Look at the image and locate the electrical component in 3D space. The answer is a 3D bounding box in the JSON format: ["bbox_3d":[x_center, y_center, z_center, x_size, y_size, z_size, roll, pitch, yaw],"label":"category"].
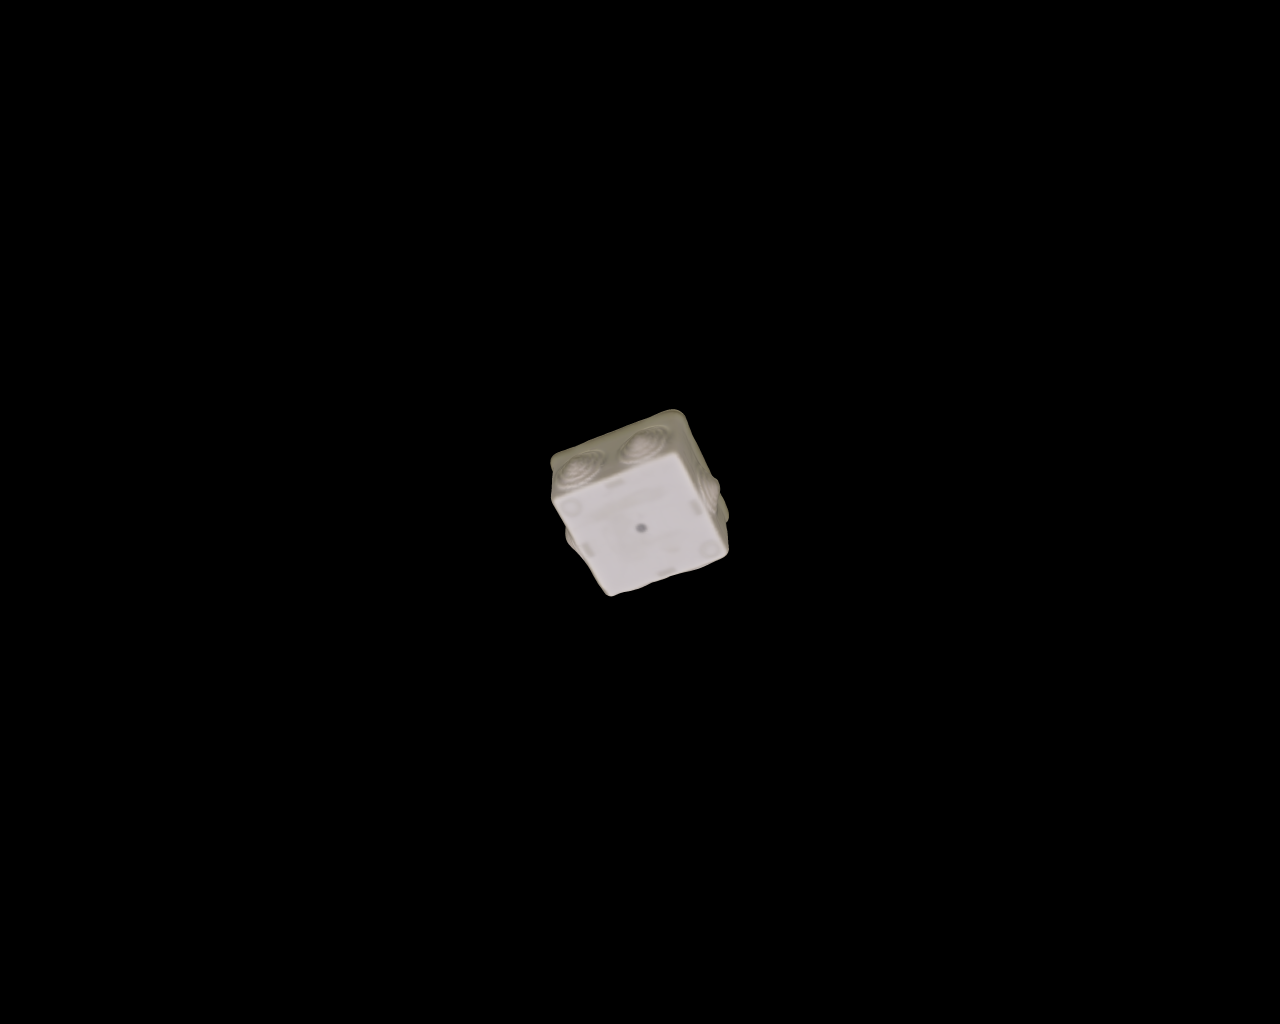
[{"bbox_3d":[0.001,-0.003,0.650,0.100,0.099,0.048,-20,31,13],"label":"electrical component"}]
